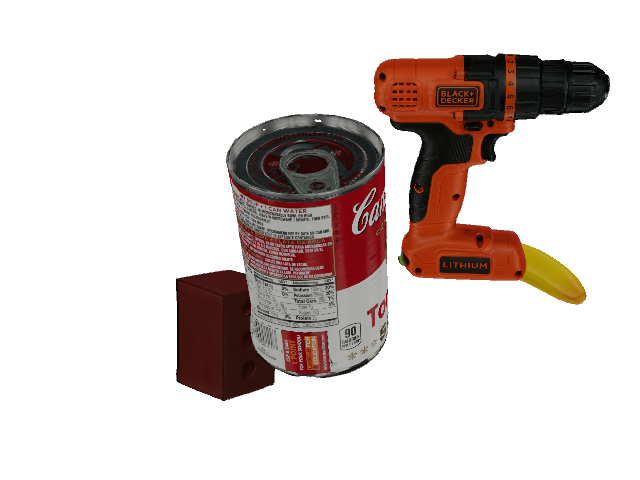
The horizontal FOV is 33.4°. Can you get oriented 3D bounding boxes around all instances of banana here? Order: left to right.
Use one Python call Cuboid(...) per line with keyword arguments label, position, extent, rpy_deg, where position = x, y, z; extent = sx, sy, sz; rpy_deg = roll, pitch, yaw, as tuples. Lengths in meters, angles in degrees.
Cuboid(label="banana", position=(0.184, 0.025, 1.105), extent=(0.198, 0.037, 0.069), rpy_deg=(11, 48, 26))

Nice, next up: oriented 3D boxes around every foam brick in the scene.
Cuboid(label="foam brick", position=(-0.067, 0.065, 0.755), extent=(0.051, 0.078, 0.052), rpy_deg=(12, 17, 42))

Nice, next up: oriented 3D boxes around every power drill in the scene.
Cuboid(label="power drill", position=(0.136, -0.061, 0.874), extent=(0.184, 0.188, 0.057), rpy_deg=(2, 24, 7))

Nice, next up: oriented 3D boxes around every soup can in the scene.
Cuboid(label="soup can", position=(-0.004, 0.004, 0.483), extent=(0.068, 0.102, 0.068), rpy_deg=(-3, 35, 2))
